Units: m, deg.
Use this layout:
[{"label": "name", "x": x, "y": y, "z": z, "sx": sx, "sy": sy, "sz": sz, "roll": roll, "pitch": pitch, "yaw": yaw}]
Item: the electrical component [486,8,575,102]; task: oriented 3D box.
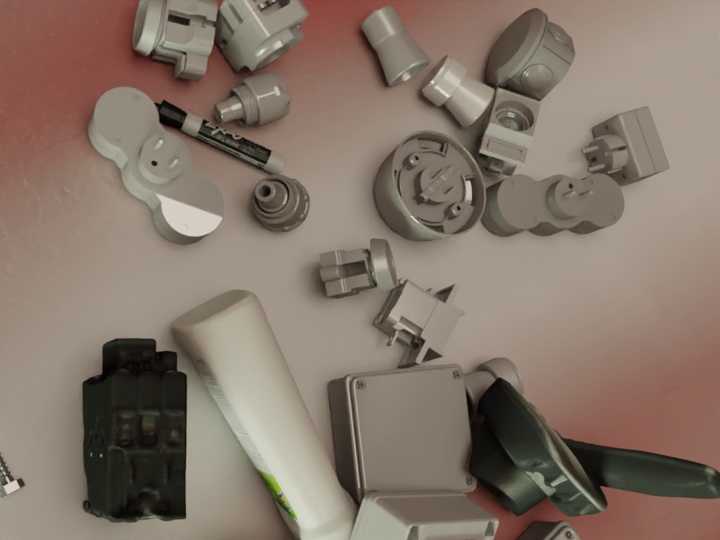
[{"label": "electrical component", "x": 0.160, "y": -0.200, "z": 1.012, "sx": 0.051, "sy": 0.080, "sz": 0.080, "roll": 30, "pitch": 71, "yaw": -21}]

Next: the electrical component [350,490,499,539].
[{"label": "electrical component", "x": 0.043, "y": 0.232, "z": 0.843, "sx": 0.109, "sy": 0.056, "sz": 0.108, "roll": 10, "pitch": 101, "yaw": -43}]

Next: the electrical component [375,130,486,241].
[{"label": "electrical component", "x": 0.063, "y": -0.073, "z": 0.957, "sx": 0.099, "sy": 0.064, "sz": 0.099, "roll": 4, "pitch": 79, "yaw": -21}]

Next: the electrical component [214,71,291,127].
[{"label": "electrical component", "x": -0.094, "y": -0.142, "z": 0.918, "sx": 0.062, "sy": 0.043, "sz": 0.043, "roll": -23, "pitch": 90, "yaw": -22}]

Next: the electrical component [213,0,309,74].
[{"label": "electrical component", "x": -0.085, "y": -0.206, "z": 0.907, "sx": 0.050, "sy": 0.089, "sz": 0.055, "roll": -36, "pitch": 95, "yaw": -23}]

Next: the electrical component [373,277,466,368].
[{"label": "electrical component", "x": 0.050, "y": 0.043, "z": 0.943, "sx": 0.064, "sy": 0.042, "sz": 0.081, "roll": 34, "pitch": 69, "yaw": -12}]

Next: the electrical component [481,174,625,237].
[{"label": "electrical component", "x": 0.188, "y": -0.064, "z": 1.001, "sx": 0.138, "sy": 0.074, "sz": 0.052, "roll": -2, "pitch": 81, "yaw": -22}]

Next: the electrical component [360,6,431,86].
[{"label": "electrical component", "x": 0.030, "y": -0.207, "z": 0.981, "sx": 0.044, "sy": 0.044, "sz": 0.065, "roll": -29, "pitch": 87, "yaw": -24}]

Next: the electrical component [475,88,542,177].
[{"label": "electrical component", "x": 0.134, "y": -0.124, "z": 0.990, "sx": 0.042, "sy": 0.063, "sz": 0.081, "roll": 19, "pitch": 55, "yaw": 0}]

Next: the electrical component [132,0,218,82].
[{"label": "electrical component", "x": -0.155, "y": -0.202, "z": 0.896, "sx": 0.057, "sy": 0.058, "sz": 0.078, "roll": 10, "pitch": 77, "yaw": -23}]

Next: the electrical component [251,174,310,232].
[{"label": "electrical component", "x": -0.071, "y": -0.059, "z": 0.898, "sx": 0.048, "sy": 0.062, "sz": 0.048, "roll": -2, "pitch": 81, "yaw": 11}]

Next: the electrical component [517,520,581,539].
[{"label": "electrical component", "x": 0.164, "y": 0.293, "z": 0.936, "sx": 0.109, "sy": 0.056, "sz": 0.108, "roll": -38, "pitch": 96, "yaw": -23}]

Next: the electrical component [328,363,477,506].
[{"label": "electrical component", "x": 0.036, "y": 0.139, "z": 0.911, "sx": 0.109, "sy": 0.056, "sz": 0.108, "roll": -3, "pitch": 82, "yaw": -23}]

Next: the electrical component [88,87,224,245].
[{"label": "electrical component", "x": -0.161, "y": -0.087, "z": 0.864, "sx": 0.052, "sy": 0.074, "sz": 0.138, "roll": -39, "pitch": 96, "yaw": -23}]

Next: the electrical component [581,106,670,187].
[{"label": "electrical component", "x": 0.250, "y": -0.115, "z": 1.049, "sx": 0.077, "sy": 0.047, "sz": 0.065, "roll": -18, "pitch": 87, "yaw": -24}]

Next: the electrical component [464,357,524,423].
[{"label": "electrical component", "x": 0.111, "y": 0.106, "z": 0.955, "sx": 0.055, "sy": 0.045, "sz": 0.045, "roll": -20, "pitch": 88, "yaw": -25}]

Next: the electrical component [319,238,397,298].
[{"label": "electrical component", "x": 0.000, "y": 0.000, "z": 0.916, "sx": 0.055, "sy": 0.066, "sz": 0.048, "roll": -12, "pitch": 84, "yaw": 9}]

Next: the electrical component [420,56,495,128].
[{"label": "electrical component", "x": 0.090, "y": -0.165, "z": 0.995, "sx": 0.055, "sy": 0.045, "sz": 0.045, "roll": 36, "pitch": 69, "yaw": -12}]
